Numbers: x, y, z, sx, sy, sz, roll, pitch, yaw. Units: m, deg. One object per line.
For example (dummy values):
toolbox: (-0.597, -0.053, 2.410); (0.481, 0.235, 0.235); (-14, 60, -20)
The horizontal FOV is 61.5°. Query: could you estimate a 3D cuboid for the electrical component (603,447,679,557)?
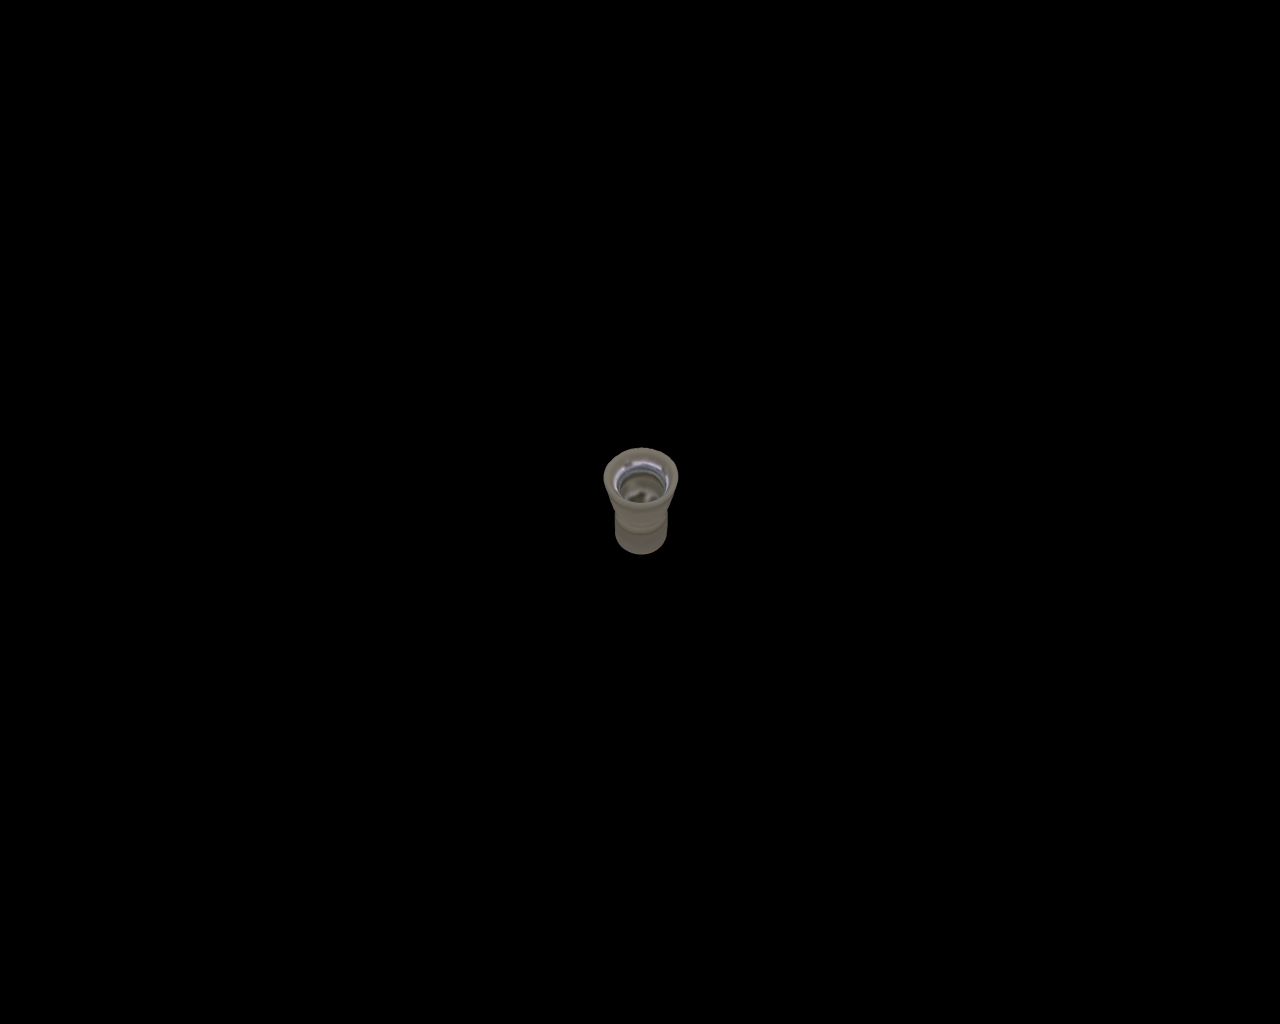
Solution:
electrical component: (0.001, -0.003, 0.650); (0.044, 0.044, 0.065); (0, -36, 0)
